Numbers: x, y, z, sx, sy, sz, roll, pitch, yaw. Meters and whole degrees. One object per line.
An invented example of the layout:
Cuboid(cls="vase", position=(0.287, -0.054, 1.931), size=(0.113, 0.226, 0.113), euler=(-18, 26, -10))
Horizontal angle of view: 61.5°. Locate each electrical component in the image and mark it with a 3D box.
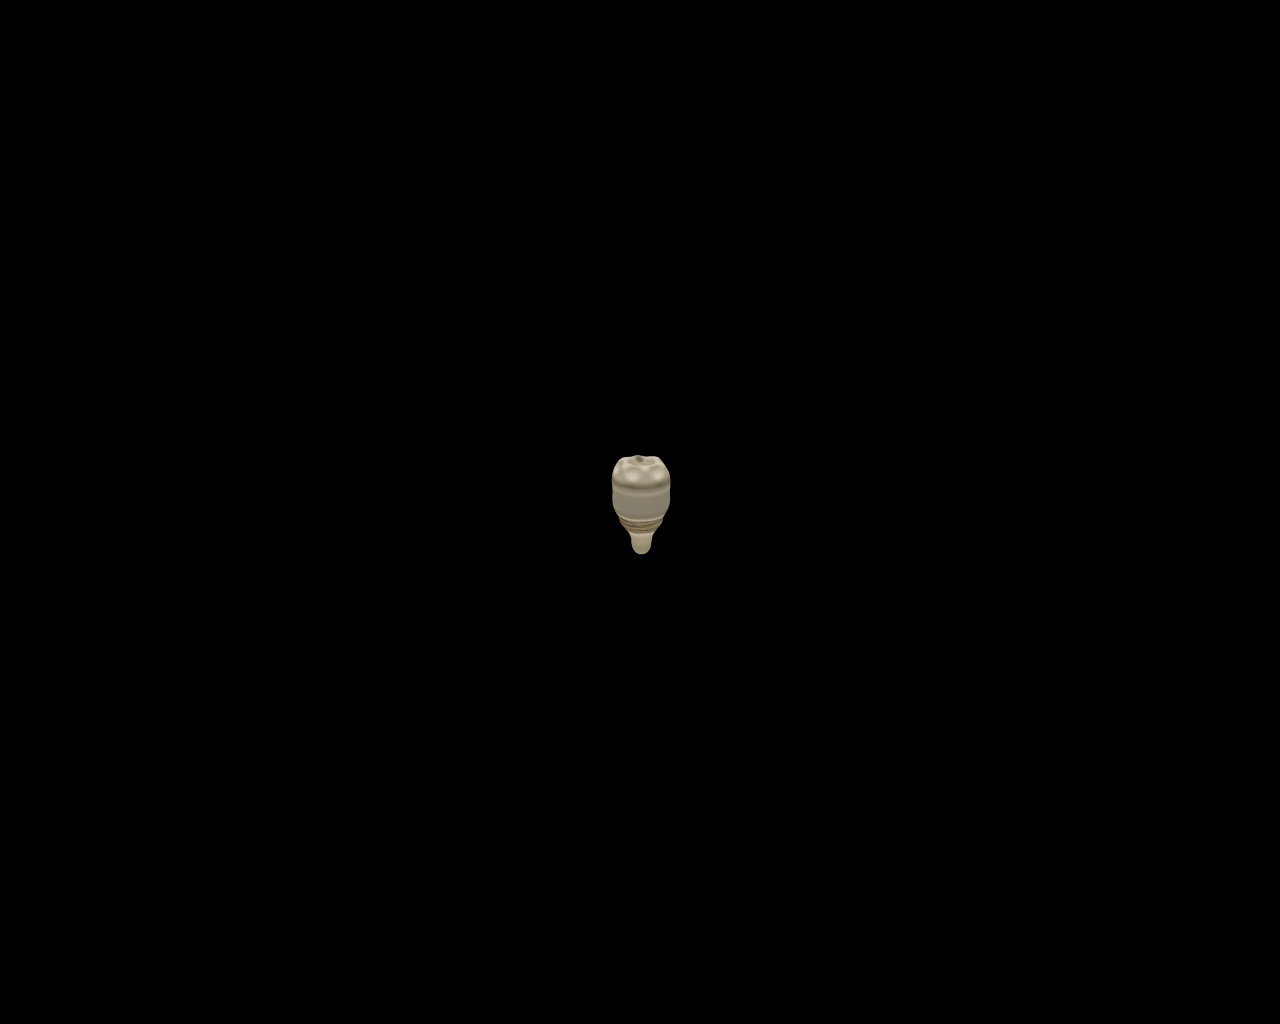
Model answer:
Cuboid(cls="electrical component", position=(0.001, -0.003, 0.650), size=(0.035, 0.061, 0.035), euler=(0, 22, 0))
